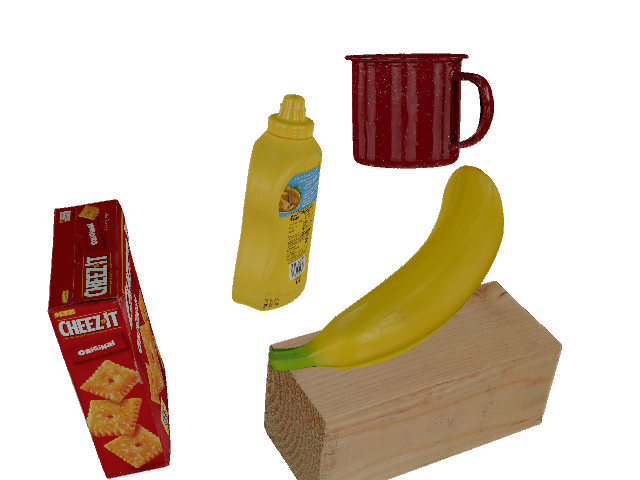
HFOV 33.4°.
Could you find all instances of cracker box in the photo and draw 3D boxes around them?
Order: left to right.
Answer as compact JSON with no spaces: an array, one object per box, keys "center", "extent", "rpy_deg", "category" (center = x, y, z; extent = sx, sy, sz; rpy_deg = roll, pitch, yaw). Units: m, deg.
[{"center":[-0.199,0.093,1.025],"extent":[0.072,0.214,0.164],"rpy_deg":[-11,36,-5],"category":"cracker box"}]

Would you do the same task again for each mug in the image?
[{"center":[0.075,-0.098,0.803],"extent":[0.117,0.081,0.093],"rpy_deg":[6,13,30],"category":"mug"}]

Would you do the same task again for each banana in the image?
[{"center":[0.056,0.012,0.569],"extent":[0.070,0.037,0.197],"rpy_deg":[19,42,32],"category":"banana"}]

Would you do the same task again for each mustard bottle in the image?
[{"center":[-0.035,-0.038,0.970],"extent":[0.058,0.192,0.096],"rpy_deg":[18,24,22],"category":"mustard bottle"}]

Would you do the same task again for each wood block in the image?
[{"center":[0.069,0.113,0.822],"extent":[0.205,0.090,0.091],"rpy_deg":[-14,39,-25],"category":"wood block"}]
